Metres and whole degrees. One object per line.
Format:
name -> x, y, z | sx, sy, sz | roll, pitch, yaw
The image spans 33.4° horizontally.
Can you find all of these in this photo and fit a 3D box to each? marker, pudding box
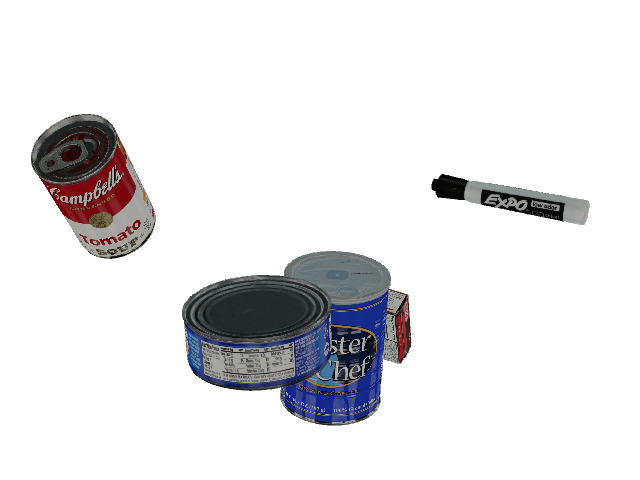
marker -> 0.143, -0.032, 0.813 | 0.121, 0.020, 0.020 | 13, 5, 24
pudding box -> 0.049, 0.088, 1.247 | 0.114, 0.090, 0.039 | 15, 48, 22

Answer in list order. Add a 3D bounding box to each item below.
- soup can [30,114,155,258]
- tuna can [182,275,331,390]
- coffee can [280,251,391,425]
soup can -> -0.177, -0.041, 0.840 | 0.068, 0.068, 0.102 | 0, -35, 13
tuna can -> -0.036, 0.052, 0.615 | 0.086, 0.034, 0.086 | -2, 22, 1
coffee can -> 0.013, 0.095, 1.049 | 0.103, 0.140, 0.103 | 2, 24, -1
